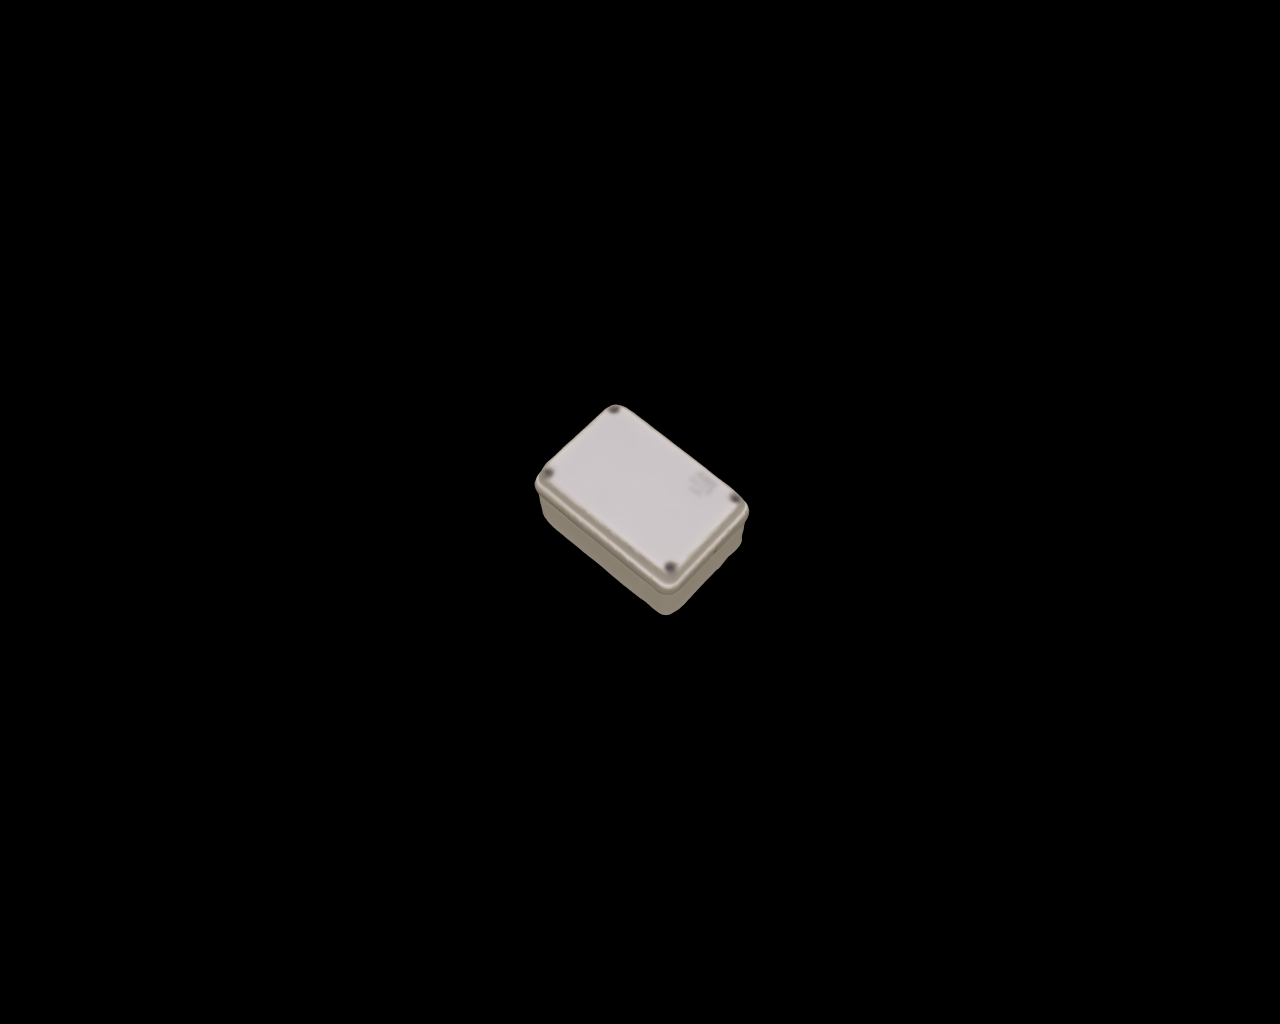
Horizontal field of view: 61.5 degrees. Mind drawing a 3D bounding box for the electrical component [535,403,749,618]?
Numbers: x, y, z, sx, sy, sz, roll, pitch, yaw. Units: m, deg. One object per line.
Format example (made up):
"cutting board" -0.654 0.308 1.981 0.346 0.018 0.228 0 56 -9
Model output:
"electrical component" 0.001 -0.003 0.650 0.113 0.078 0.057 38 -21 18
